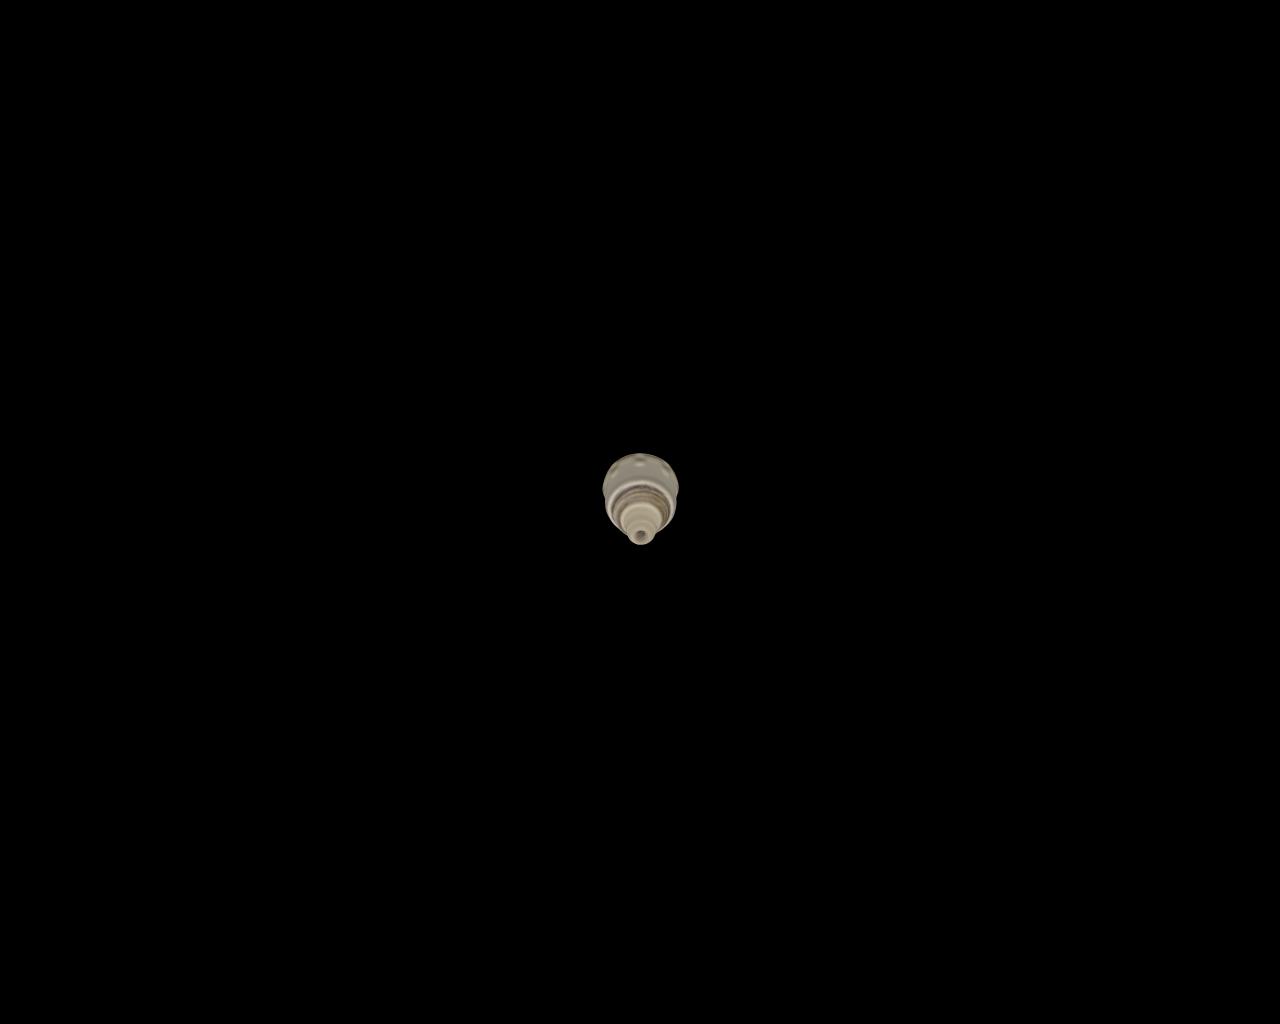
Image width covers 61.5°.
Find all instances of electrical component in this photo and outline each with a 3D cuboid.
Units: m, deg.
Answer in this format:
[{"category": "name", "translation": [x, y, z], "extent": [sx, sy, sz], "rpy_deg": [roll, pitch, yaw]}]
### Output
[{"category": "electrical component", "translation": [0.001, -0.003, 0.650], "extent": [0.048, 0.048, 0.062], "rpy_deg": [0, 34, 0]}]
